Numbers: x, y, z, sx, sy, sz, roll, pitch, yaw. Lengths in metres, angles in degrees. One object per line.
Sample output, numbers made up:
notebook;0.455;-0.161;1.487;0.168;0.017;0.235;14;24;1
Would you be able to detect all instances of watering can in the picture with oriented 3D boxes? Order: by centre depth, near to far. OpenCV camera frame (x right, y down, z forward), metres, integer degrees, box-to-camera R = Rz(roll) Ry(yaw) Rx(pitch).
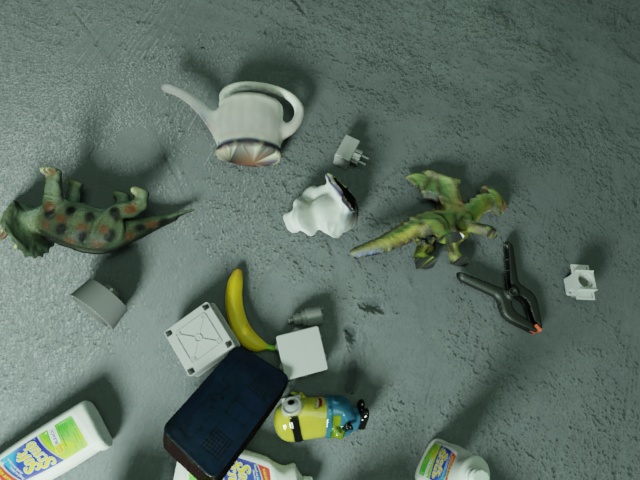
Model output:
watering can;-0.211;-0.285;1.235;0.348;0.102;0.228;1;68;-6

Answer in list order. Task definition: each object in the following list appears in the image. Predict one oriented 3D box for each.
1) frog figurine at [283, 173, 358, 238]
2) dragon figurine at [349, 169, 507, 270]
frog figurine;0.004;-0.059;1.179;0.158;0.123;0.138;-39;83;18
dragon figurine;0.260;-0.065;1.211;0.410;0.119;0.249;0;50;-8
